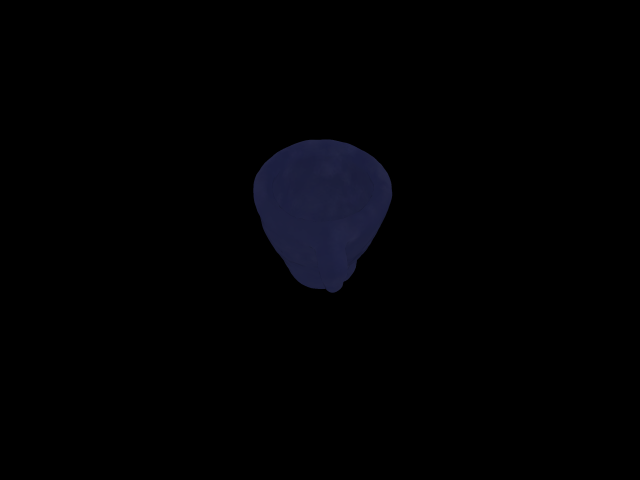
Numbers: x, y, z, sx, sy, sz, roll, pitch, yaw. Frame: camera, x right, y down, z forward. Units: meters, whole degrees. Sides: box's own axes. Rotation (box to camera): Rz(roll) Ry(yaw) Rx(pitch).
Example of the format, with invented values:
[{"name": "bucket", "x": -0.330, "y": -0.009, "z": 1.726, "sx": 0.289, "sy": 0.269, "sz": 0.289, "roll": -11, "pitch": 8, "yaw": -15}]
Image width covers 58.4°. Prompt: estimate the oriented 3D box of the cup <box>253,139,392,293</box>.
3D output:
[{"name": "cup", "x": 0.004, "y": 0.001, "z": 0.400, "sx": 0.091, "sy": 0.095, "sz": 0.117, "roll": -5, "pitch": 51, "yaw": -4}]
